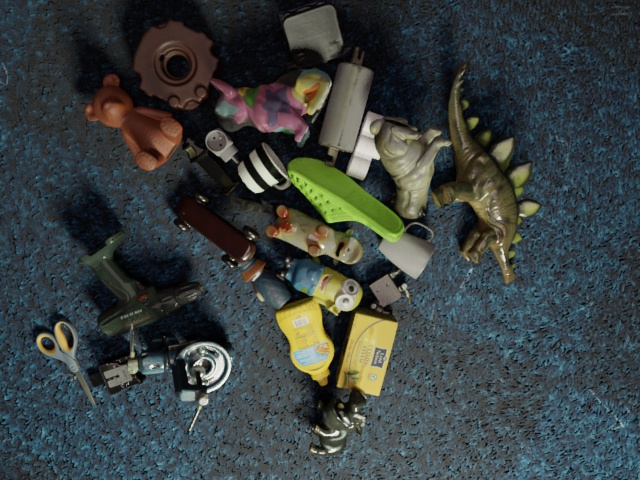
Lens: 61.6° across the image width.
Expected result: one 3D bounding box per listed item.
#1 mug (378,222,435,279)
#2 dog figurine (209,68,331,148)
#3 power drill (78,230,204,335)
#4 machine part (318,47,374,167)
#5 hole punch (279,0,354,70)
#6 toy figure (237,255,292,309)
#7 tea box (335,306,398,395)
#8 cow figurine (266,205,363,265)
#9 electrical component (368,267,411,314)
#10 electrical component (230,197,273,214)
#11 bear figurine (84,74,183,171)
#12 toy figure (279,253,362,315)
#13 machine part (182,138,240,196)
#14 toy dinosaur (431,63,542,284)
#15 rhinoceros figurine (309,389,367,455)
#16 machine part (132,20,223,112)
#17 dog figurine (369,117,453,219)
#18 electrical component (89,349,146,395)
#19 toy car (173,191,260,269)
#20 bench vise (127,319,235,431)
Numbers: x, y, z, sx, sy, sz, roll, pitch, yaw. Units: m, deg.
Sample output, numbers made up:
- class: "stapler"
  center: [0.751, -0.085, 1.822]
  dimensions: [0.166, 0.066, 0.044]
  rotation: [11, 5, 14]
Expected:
- class: "mug"
  center: [0.183, 0.011, 1.134]
  dimensions: [0.107, 0.081, 0.109]
  rotation: [28, 100, 4]
- class: "dog figurine"
  center: [-0.107, -0.287, 1.077]
  dimensions: [0.219, 0.108, 0.191]
  rotation: [26, 96, -2]
- class: "power drill"
  center: [-0.390, 0.083, 1.133]
  dimensions: [0.232, 0.086, 0.207]
  rotation: [-31, 104, 5]
- class: "machine part"
  center: [0.053, -0.268, 1.097]
  dimensions: [0.079, 0.079, 0.243]
  rotation: [14, 96, -3]
- class: "hole punch"
  center: [-0.017, -0.415, 1.082]
  dimensions: [0.142, 0.092, 0.115]
  rotation: [-19, 127, -2]
- class: "toy figure"
  center: [-0.128, 0.080, 1.144]
  dimensions: [0.154, 0.064, 0.058]
  rotation: [46, 133, -2]
- class: "tea box"
  center: [0.099, 0.238, 1.165]
  dimensions: [0.098, 0.068, 0.169]
  rotation: [12, 96, -3]
- class: "cow figurine"
  center: [-0.002, -0.003, 1.117]
  dimensions: [0.195, 0.127, 0.085]
  rotation: [23, 95, 10]
- class: "electrical component"
  center: [0.148, 0.113, 1.162]
  dimensions: [0.102, 0.045, 0.078]
  rotation: [-27, 98, 2]
- class: "electrical component"
  center: [-0.144, -0.073, 1.121]
  dimensions: [0.094, 0.063, 0.021]
  rotation: [14, 97, -3]
- class: "bear figurine"
  center: [-0.374, -0.238, 1.065]
  dimensions: [0.196, 0.132, 0.120]
  rotation: [39, 92, -12]
- class: "toy figure"
  center: [0.005, 0.087, 1.139]
  dimensions: [0.180, 0.089, 0.082]
  rotation: [24, 109, 4]
- class: "machine part"
  center: [-0.229, -0.152, 1.110]
  dimensions: [0.138, 0.084, 0.039]
  rotation: [47, 68, -15]
- class: "toy dinosaur"
  center: [0.335, -0.117, 1.115]
  dimensions: [0.199, 0.105, 0.470]
  rotation: [-28, 106, -6]
- class: "rhinoceros figurine"
  center: [0.041, 0.394, 1.149]
  dimensions: [0.112, 0.073, 0.190]
  rotation: [18, 122, -3]
- class: "machine part"
  center: [-0.288, -0.352, 1.088]
  dimensions: [0.179, 0.056, 0.179]
  rotation: [0, 96, -1]
- class: "dog figurine"
  center: [0.158, -0.139, 1.083]
  dimensions: [0.172, 0.121, 0.190]
  rotation: [18, 114, -3]
- class: "electrical component"
  center: [-0.448, 0.291, 1.167]
  dimensions: [0.119, 0.048, 0.074]
  rotation: [-16, 96, -1]
- class: "toy car"
  center: [-0.217, -0.023, 1.118]
  dimensions: [0.202, 0.053, 0.089]
  rotation: [34, 94, 16]
- class: "bench vise"
  center: [-0.273, 0.260, 1.079]
  dimensions: [0.223, 0.241, 0.128]
  rotation: [10, 102, -22]
